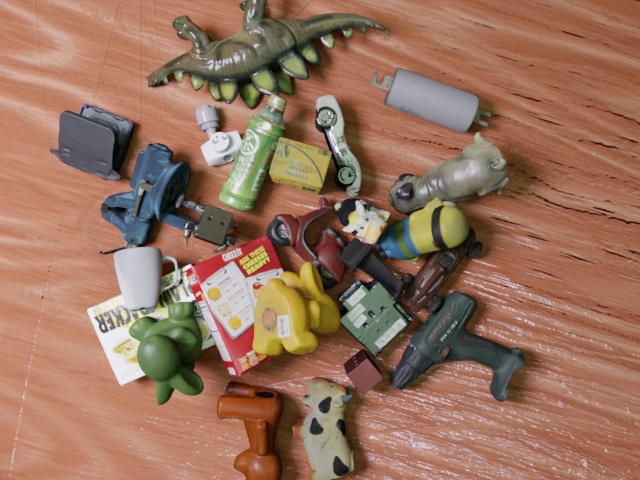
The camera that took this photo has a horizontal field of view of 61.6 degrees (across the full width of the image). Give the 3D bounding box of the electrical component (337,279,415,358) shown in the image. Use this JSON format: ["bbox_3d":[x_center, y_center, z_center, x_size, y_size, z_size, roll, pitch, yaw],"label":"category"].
[{"bbox_3d":[0.099,0.142,1.049,0.115,0.058,0.134,-42,92,-3],"label":"electrical component"}]

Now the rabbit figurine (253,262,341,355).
[{"bbox_3d":[-0.034,0.128,0.969,0.122,0.173,0.162,-27,66,39],"label":"rabbit figurine"}]

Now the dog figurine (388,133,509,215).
[{"bbox_3d":[0.232,-0.105,0.998,0.191,0.172,0.121,-23,81,-9],"label":"dog figurine"}]

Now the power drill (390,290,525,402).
[{"bbox_3d":[0.275,0.232,1.051,0.207,0.086,0.232,29,87,5],"label":"power drill"}]

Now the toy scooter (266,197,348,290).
[{"bbox_3d":[-0.002,-0.003,1.032,0.183,0.075,0.135,46,70,-14],"label":"toy scooter"}]

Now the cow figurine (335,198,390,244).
[{"bbox_3d":[0.074,-0.042,0.990,0.098,0.167,0.068,28,95,-4],"label":"cow figurine"}]

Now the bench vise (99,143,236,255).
[{"bbox_3d":[-0.279,-0.053,1.006,0.241,0.129,0.223,22,93,2],"label":"bench vise"}]

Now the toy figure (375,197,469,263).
[{"bbox_3d":[0.190,-0.008,1.006,0.180,0.082,0.089,-22,56,25],"label":"toy figure"}]

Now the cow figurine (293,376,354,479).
[{"bbox_3d":[0.016,0.359,1.036,0.127,0.085,0.194,-16,89,4],"label":"cow figurine"}]

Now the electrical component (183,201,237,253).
[{"bbox_3d":[-0.197,-0.020,0.958,0.102,0.045,0.078,15,76,-20],"label":"electrical component"}]

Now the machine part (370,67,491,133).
[{"bbox_3d":[0.214,-0.268,1.037,0.243,0.079,0.079,19,90,-3],"label":"machine part"}]

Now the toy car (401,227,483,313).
[{"bbox_3d":[0.234,0.051,1.045,0.089,0.053,0.202,40,80,-3],"label":"toy car"}]

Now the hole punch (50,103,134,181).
[{"bbox_3d":[-0.426,-0.190,1.023,0.142,0.092,0.115,20,121,-5],"label":"hole punch"}]

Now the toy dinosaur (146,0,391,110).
[{"bbox_3d":[-0.111,-0.364,1.017,0.472,0.105,0.198,-19,99,7],"label":"toy dinosaur"}]

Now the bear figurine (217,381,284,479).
[{"bbox_3d":[-0.130,0.381,1.018,0.132,0.120,0.195,7,96,2],"label":"bear figurine"}]

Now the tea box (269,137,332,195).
[{"bbox_3d":[-0.036,-0.131,0.985,0.098,0.169,0.068,16,89,-1],"label":"tea box"}]

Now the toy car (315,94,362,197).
[{"bbox_3d":[0.037,-0.178,1.033,0.056,0.073,0.201,-20,91,-1],"label":"toy car"}]

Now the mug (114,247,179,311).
[{"bbox_3d":[-0.311,0.072,0.967,0.109,0.081,0.107,-1,78,-26],"label":"mug"}]

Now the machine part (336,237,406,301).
[{"bbox_3d":[0.101,0.055,1.007,0.139,0.084,0.039,41,131,8],"label":"machine part"}]

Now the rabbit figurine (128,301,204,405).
[{"bbox_3d":[-0.267,0.197,0.913,0.121,0.170,0.159,-15,92,-1],"label":"rabbit figurine"}]
